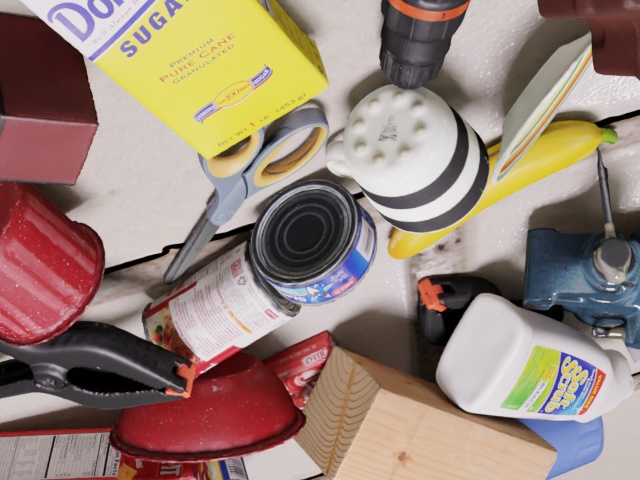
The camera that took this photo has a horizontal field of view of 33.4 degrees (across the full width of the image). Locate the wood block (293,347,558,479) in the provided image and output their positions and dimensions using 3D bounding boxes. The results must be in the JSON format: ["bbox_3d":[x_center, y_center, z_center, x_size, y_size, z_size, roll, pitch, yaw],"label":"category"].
[{"bbox_3d":[0.094,0.178,0.935,0.205,0.090,0.091,24,95,-29],"label":"wood block"}]

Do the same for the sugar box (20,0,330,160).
[{"bbox_3d":[-0.077,-0.119,0.580,0.093,0.048,0.176,-30,146,16],"label":"sugar box"}]

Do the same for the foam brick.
[{"bbox_3d":[-0.156,-0.075,0.574,0.051,0.078,0.053,1,142,-29],"label":"foam brick"}]

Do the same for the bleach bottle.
[{"bbox_3d":[0.218,0.117,0.979,0.250,0.068,0.103,14,110,-43],"label":"bleach bottle"}]

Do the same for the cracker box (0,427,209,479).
[{"bbox_3d":[-0.202,0.238,0.928,0.213,0.072,0.164,-3,129,0],"label":"cracker box"}]

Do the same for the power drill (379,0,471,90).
[{"bbox_3d":[0.128,-0.164,0.610,0.187,0.057,0.184,-11,149,-14],"label":"power drill"}]

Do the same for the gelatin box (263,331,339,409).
[{"bbox_3d":[-0.009,0.126,0.971,0.073,0.030,0.089,-24,146,7],"label":"gelatin box"}]

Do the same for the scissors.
[{"bbox_3d":[-0.077,-0.028,0.728,0.202,0.016,0.096,-39,148,29],"label":"scissors"}]

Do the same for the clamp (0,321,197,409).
[{"bbox_3d":[-0.195,0.080,0.757,0.210,0.036,0.164,4,143,5],"label":"clamp"}]

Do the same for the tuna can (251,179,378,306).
[{"bbox_3d":[-0.005,0.001,0.749,0.086,0.086,0.033,-28,144,12],"label":"tuna can"}]

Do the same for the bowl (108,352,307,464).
[{"bbox_3d":[-0.093,0.128,0.867,0.162,0.055,0.162,-4,-171,0],"label":"bowl"}]

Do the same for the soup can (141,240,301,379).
[{"bbox_3d":[-0.074,0.052,0.802,0.102,0.068,0.068,-32,144,17],"label":"soup can"}]

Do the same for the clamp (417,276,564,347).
[{"bbox_3d":[0.150,0.069,0.967,0.120,0.039,0.171,-38,143,8],"label":"clamp"}]

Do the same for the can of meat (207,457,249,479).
[{"bbox_3d":[-0.115,0.246,1.039,0.102,0.084,0.057,-32,144,17],"label":"can of meat"}]

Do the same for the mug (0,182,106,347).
[{"bbox_3d":[-0.204,0.006,0.667,0.117,0.093,0.081,5,152,30],"label":"mug"}]

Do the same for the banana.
[{"bbox_3d":[0.132,-0.041,0.802,0.198,0.037,0.069,-27,145,11],"label":"banana"}]

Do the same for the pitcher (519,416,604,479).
[{"bbox_3d":[0.161,0.203,1.085,0.242,0.145,0.149,-16,-176,-13],"label":"pitcher"}]
